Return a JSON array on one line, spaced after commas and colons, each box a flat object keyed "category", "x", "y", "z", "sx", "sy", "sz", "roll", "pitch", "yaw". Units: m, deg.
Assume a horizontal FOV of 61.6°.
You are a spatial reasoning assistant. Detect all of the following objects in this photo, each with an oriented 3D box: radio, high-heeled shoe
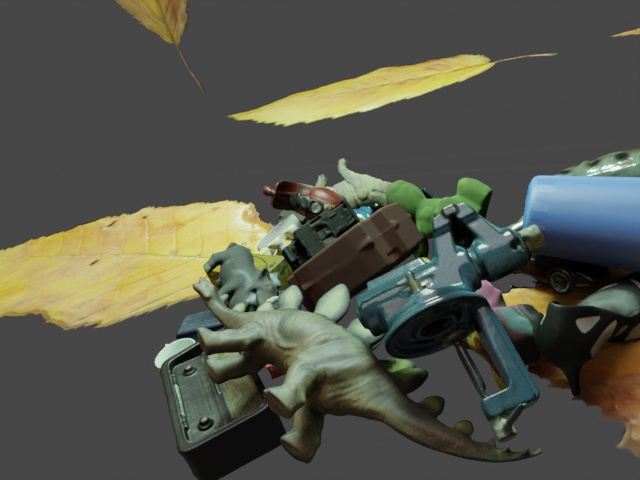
[{"category": "radio", "x": -0.147, "y": 0.225, "z": 0.769, "sx": 0.131, "sy": 0.073, "sz": 0.230, "roll": -27, "pitch": 26, "yaw": -12}, {"category": "high-heeled shoe", "x": 0.325, "y": 0.069, "z": 0.629, "sx": 0.086, "sy": 0.145, "sz": 0.249, "roll": 7, "pitch": 39, "yaw": 44}]

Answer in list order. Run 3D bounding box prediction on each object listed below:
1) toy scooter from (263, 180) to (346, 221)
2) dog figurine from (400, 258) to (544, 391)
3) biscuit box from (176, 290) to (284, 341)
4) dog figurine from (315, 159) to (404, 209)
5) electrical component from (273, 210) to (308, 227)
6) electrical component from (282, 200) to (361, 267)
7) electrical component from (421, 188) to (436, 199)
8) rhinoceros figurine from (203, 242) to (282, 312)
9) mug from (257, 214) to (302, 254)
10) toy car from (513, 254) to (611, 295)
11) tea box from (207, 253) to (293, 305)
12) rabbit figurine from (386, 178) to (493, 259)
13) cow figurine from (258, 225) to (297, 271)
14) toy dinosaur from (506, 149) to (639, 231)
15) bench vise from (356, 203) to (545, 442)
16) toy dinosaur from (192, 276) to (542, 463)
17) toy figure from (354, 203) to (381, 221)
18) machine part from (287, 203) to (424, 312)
[{"category": "toy scooter", "x": -0.039, "y": -0.083, "z": 1.112, "sx": 0.184, "sy": 0.075, "sz": 0.135, "roll": 22, "pitch": 9, "yaw": 39}, {"category": "dog figurine", "x": 0.183, "y": 0.112, "z": 0.705, "sx": 0.192, "sy": 0.108, "sz": 0.219, "roll": -18, "pitch": 28, "yaw": 6}, {"category": "biscuit box", "x": -0.147, "y": 0.149, "z": 0.937, "sx": 0.203, "sy": 0.059, "sz": 0.063, "roll": -14, "pitch": 28, "yaw": 14}, {"category": "dog figurine", "x": 0.086, "y": -0.078, "z": 1.172, "sx": 0.191, "sy": 0.121, "sz": 0.172, "roll": 30, "pitch": 79, "yaw": 42}, {"category": "electrical component", "x": -0.069, "y": -0.050, "z": 1.297, "sx": 0.078, "sy": 0.045, "sz": 0.102, "roll": 12, "pitch": 34, "yaw": 3}, {"category": "electrical component", "x": -0.002, "y": -0.003, "z": 0.924, "sx": 0.134, "sy": 0.058, "sz": 0.115, "roll": -34, "pitch": -8, "yaw": -13}, {"category": "electrical component", "x": 0.180, "y": -0.066, "z": 1.035, "sx": 0.048, "sy": 0.075, "sz": 0.119, "roll": -49, "pitch": -1, "yaw": -45}, {"category": "rhinoceros figurine", "x": -0.117, "y": 0.082, "z": 0.880, "sx": 0.112, "sy": 0.073, "sz": 0.190, "roll": -31, "pitch": 47, "yaw": -8}, {"category": "mug", "x": -0.074, "y": 0.011, "z": 1.144, "sx": 0.107, "sy": 0.080, "sz": 0.110, "roll": -35, "pitch": 31, "yaw": -4}, {"category": "toy car", "x": 0.325, "y": 0.037, "z": 0.801, "sx": 0.089, "sy": 0.053, "sz": 0.202, "roll": -12, "pitch": 19, "yaw": -30}, {"category": "tea box", "x": -0.126, "y": 0.081, "z": 1.013, "sx": 0.170, "sy": 0.098, "sz": 0.068, "roll": 0, "pitch": 32, "yaw": 41}, {"category": "rabbit figurine", "x": 0.196, "y": -0.046, "z": 0.938, "sx": 0.170, "sy": 0.158, "sz": 0.121, "roll": 27, "pitch": 58, "yaw": 30}, {"category": "cow figurine", "x": -0.069, "y": 0.045, "z": 1.048, "sx": 0.068, "sy": 0.098, "sz": 0.167, "roll": -40, "pitch": -1, "yaw": -31}, {"category": "toy dinosaur", "x": 0.472, "y": -0.088, "z": 0.876, "sx": 0.405, "sy": 0.131, "sz": 0.192, "roll": -12, "pitch": 9, "yaw": 34}, {"category": "bench vise", "x": 0.162, "y": 0.085, "z": 0.569, "sx": 0.224, "sy": 0.128, "sz": 0.241, "roll": -20, "pitch": 54, "yaw": -1}, {"category": "toy dinosaur", "x": 0.013, "y": 0.154, "z": 0.648, "sx": 0.472, "sy": 0.104, "sz": 0.198, "roll": 31, "pitch": 51, "yaw": 30}, {"category": "toy figure", "x": 0.055, "y": -0.002, "z": 1.059, "sx": 0.180, "sy": 0.082, "sz": 0.089, "roll": -47, "pitch": 15, "yaw": -31}, {"category": "machine part", "x": 0.062, "y": 0.032, "z": 0.866, "sx": 0.201, "sy": 0.087, "sz": 0.201, "roll": -39, "pitch": -6, "yaw": 20}]
